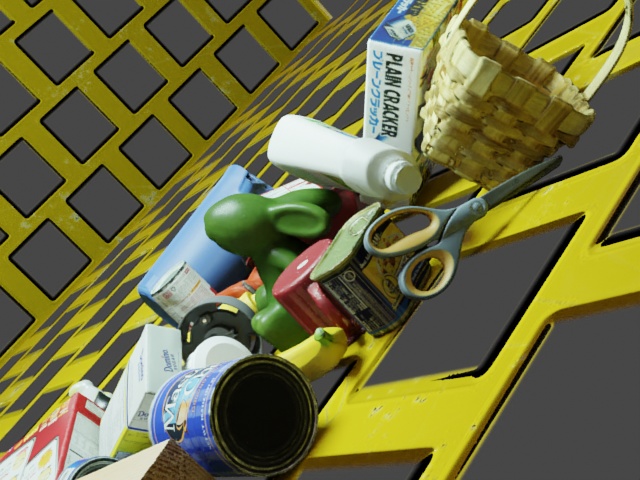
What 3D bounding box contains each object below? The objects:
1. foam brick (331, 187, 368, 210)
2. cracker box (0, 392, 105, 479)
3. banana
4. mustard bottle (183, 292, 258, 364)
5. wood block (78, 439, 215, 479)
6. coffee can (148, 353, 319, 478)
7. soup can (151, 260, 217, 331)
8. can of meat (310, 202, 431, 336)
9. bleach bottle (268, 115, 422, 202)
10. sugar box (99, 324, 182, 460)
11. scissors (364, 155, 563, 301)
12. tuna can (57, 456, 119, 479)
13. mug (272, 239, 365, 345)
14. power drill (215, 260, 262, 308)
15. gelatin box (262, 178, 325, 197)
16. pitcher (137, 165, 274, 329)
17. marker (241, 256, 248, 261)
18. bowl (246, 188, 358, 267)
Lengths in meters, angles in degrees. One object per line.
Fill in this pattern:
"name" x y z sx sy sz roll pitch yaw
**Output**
"foam brick" 0.061 -0.071 1.360 0.078 0.053 0.051 -34 16 40
"cracker box" -0.314 0.299 1.193 0.164 0.072 0.213 -39 27 22
"banana" -0.032 0.119 1.021 0.198 0.069 0.037 -34 47 44
"mustard bottle" -0.131 0.126 1.298 0.192 0.058 0.096 -42 14 9
"wood block" -0.176 0.259 0.947 0.207 0.090 0.090 -31 18 45
"coffee can" -0.079 0.158 0.943 0.102 0.102 0.141 -51 15 -29
"soup can" -0.172 0.086 1.452 0.068 0.102 0.068 -41 13 11
"can of meat" 0.051 0.029 1.003 0.058 0.084 0.102 -31 18 43
"bleach bottle" 0.037 -0.078 1.095 0.251 0.102 0.068 26 95 62
"sugar box" -0.193 0.181 1.146 0.176 0.048 0.093 -56 29 39
"scissors" 0.141 -0.008 0.966 0.201 0.096 0.016 -15 -10 -7
"tuna can" -0.227 0.264 1.091 0.034 0.086 0.086 -22 25 53
"mug" 0.008 0.057 1.049 0.093 0.081 0.117 -41 13 9
"power drill" -0.082 0.041 1.422 0.185 0.057 0.187 -29 19 48
"gelatin box" -0.031 -0.046 1.380 0.073 0.030 0.089 -25 27 -15
"pitcher" -0.154 0.021 1.586 0.242 0.149 0.145 -51 30 -16
"marker" -0.070 -0.010 1.394 0.020 0.020 0.121 -32 15 42
"bowl" -0.008 0.002 1.269 0.162 0.055 0.162 -37 -8 -6
